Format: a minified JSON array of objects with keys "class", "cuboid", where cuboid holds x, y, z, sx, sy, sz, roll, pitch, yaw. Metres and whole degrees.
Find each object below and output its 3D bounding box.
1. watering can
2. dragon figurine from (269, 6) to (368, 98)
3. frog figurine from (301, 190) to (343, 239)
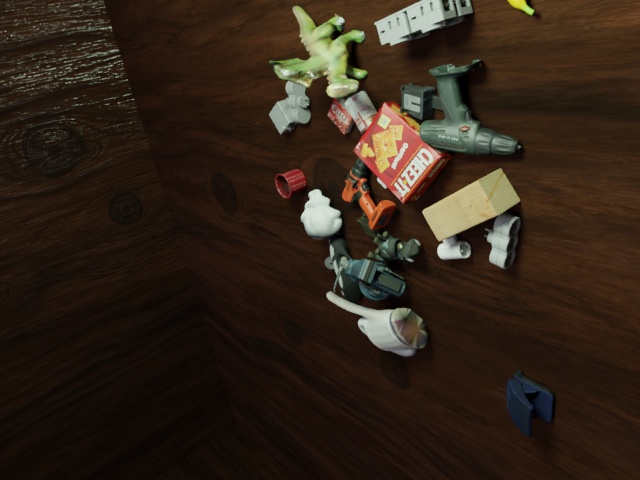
[{"class":"watering can","cuboid":[0.193,0.262,1.620,0.345,0.106,0.221,41,146,-16]},{"class":"dragon figurine","cuboid":[-0.023,-0.496,1.364,0.416,0.246,0.119,43,147,28]},{"class":"frog figurine","cuboid":[0.005,-0.087,1.725,0.137,0.124,0.157,1,106,20]}]
